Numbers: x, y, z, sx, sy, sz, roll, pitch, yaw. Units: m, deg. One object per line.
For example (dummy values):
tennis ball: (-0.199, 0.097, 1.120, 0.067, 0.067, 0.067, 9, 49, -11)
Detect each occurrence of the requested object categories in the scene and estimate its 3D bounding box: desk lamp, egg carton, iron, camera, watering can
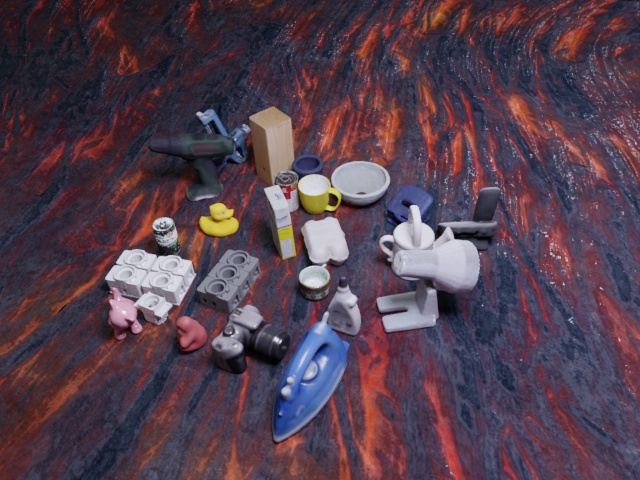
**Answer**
desk lamp: (0.239, 0.098, 1.283, 0.203, 0.214, 0.117, -9, 44, -6)
egg carton: (0.014, 0.005, 1.491, 0.107, 0.069, 0.150, -11, 45, -9)
iron: (-0.032, 0.271, 1.166, 0.118, 0.141, 0.259, 17, 47, 19)
camera: (-0.145, 0.218, 1.254, 0.136, 0.101, 0.143, 19, 48, 21)
watering can: (0.236, -0.003, 1.401, 0.173, 0.194, 0.100, -16, 46, -14)

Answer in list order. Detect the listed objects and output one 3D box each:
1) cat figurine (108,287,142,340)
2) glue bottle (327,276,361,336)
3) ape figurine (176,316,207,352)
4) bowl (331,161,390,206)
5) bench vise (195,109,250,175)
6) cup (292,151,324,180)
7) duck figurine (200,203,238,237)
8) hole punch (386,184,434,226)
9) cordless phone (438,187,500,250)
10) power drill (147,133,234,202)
cat figurine: (-0.453, 0.163, 1.310, 0.067, 0.118, 0.127, -19, 46, -16)
glue bottle: (0.053, 0.142, 1.273, 0.078, 0.173, 0.037, 18, 48, 20)
ape figurine: (-0.295, 0.203, 1.281, 0.076, 0.092, 0.078, 5, 45, 8)
bowl: (0.115, -0.150, 1.644, 0.167, 0.075, 0.167, -1, 44, 1)
bench vise: (-0.307, -0.316, 1.726, 0.121, 0.220, 0.208, 17, 47, 19)
cup: (-0.036, -0.198, 1.684, 0.091, 0.095, 0.117, -7, 44, -5)
duck figurine: (-0.278, -0.062, 1.559, 0.104, 0.086, 0.077, -1, 44, 2)
hole punch: (0.245, -0.085, 1.560, 0.108, 0.091, 0.101, 31, 53, 29)
cordless phone: (0.383, -0.065, 1.467, 0.147, 0.185, 0.094, -5, 44, -2)
power drill: (-0.354, -0.215, 1.632, 0.230, 0.209, 0.075, -14, 45, -11)
